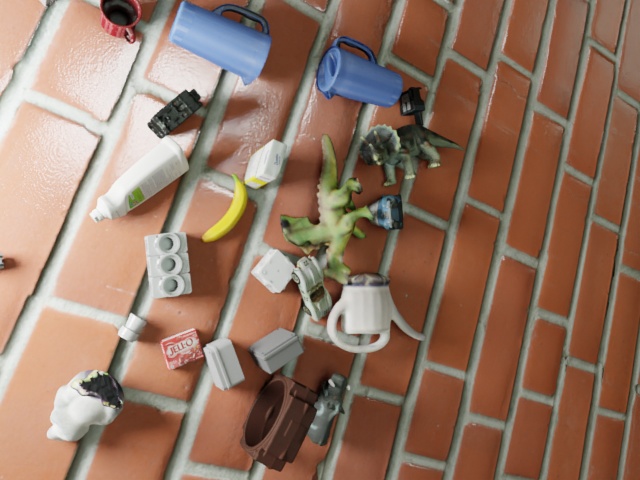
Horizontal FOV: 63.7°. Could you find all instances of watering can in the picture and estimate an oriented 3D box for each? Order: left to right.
[{"bbox_3d":[0.169,0.207,1.488,0.348,0.103,0.225,2,85,-31],"label":"watering can"}]

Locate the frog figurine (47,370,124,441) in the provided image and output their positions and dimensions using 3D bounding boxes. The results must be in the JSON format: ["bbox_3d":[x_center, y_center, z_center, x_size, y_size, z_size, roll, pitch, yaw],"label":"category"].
[{"bbox_3d":[-0.519,0.373,1.138,0.136,0.125,0.158,28,110,-31],"label":"frog figurine"}]

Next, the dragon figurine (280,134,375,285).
[{"bbox_3d":[0.004,-0.072,1.437,0.244,0.121,0.411,-25,88,-18],"label":"dragon figurine"}]
